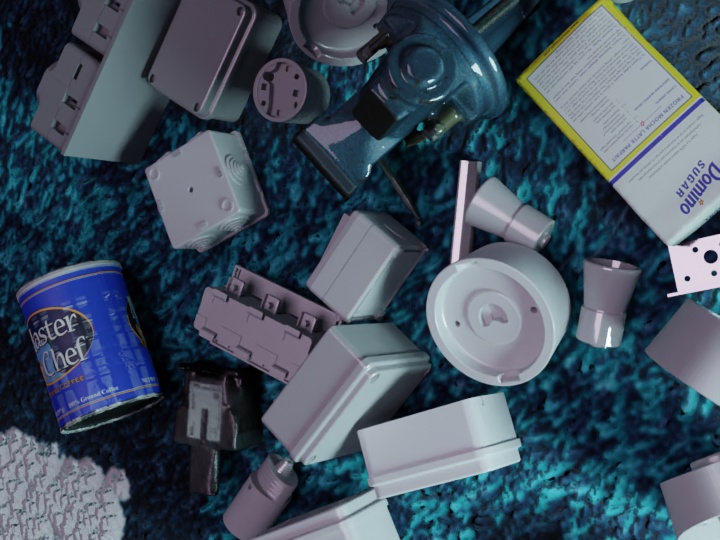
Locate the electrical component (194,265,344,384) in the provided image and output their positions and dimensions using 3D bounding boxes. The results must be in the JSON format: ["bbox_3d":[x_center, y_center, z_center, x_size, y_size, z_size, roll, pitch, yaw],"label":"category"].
[{"bbox_3d":[-0.082,0.054,0.958,0.121,0.063,0.078,25,102,26],"label":"electrical component"}]

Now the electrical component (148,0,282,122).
[{"bbox_3d":[-0.134,-0.200,0.985,0.078,0.057,0.113,34,106,24],"label":"electrical component"}]

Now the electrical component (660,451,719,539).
[{"bbox_3d":[0.265,0.159,0.758,0.099,0.099,0.064,-28,72,26],"label":"electrical component"}]

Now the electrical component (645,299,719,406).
[{"bbox_3d":[0.263,0.061,0.752,0.108,0.108,0.060,35,100,23],"label":"electrical component"}]

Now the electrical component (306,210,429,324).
[{"bbox_3d":[0.000,0.000,0.914,0.061,0.062,0.096,41,109,21],"label":"electrical component"}]

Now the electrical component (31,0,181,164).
[{"bbox_3d":[-0.223,-0.198,1.006,0.060,0.105,0.186,35,106,23],"label":"electrical component"}]

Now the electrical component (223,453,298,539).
[{"bbox_3d":[-0.085,0.202,0.972,0.043,0.043,0.081,41,108,22],"label":"electrical component"}]

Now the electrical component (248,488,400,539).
[{"bbox_3d":[-0.031,0.236,0.925,0.113,0.078,0.057,-26,81,26],"label":"electrical component"}]

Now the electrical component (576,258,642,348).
[{"bbox_3d":[0.188,0.027,0.826,0.044,0.044,0.065,14,102,27],"label":"electrical component"}]

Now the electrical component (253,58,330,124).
[{"bbox_3d":[-0.059,-0.156,0.951,0.055,0.047,0.055,1,91,28],"label":"electrical component"}]

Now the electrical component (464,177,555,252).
[{"bbox_3d":[0.122,-0.040,0.861,0.065,0.044,0.044,34,106,18],"label":"electrical component"}]

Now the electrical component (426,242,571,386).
[{"bbox_3d":[0.114,0.030,0.849,0.108,0.060,0.108,14,119,27],"label":"electrical component"}]

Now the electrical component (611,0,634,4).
[{"bbox_3d":[0.203,-0.226,0.794,0.079,0.077,0.044,11,95,27],"label":"electrical component"}]

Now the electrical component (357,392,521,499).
[{"bbox_3d":[0.065,0.142,0.872,0.113,0.078,0.057,-20,78,27],"label":"electrical component"}]

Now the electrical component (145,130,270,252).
[{"bbox_3d":[-0.143,-0.073,0.997,0.100,0.048,0.099,-27,78,26],"label":"electrical component"}]

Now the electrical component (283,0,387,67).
[{"bbox_3d":[-0.014,-0.231,0.895,0.108,0.108,0.060,-44,43,22],"label":"electrical component"}]

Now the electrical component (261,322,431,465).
[{"bbox_3d":[-0.010,0.100,0.895,0.056,0.109,0.108,45,110,23],"label":"electrical component"}]
